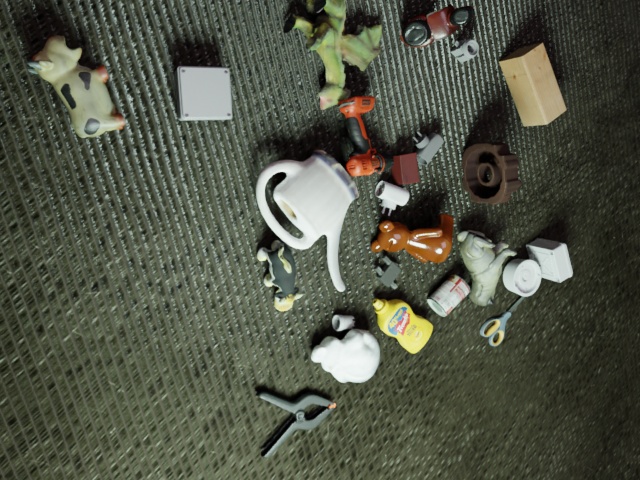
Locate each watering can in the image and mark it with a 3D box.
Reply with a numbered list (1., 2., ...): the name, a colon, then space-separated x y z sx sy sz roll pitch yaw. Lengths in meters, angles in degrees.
1. watering can: 0.004 -0.061 1.209 0.226 0.104 0.344 -46 110 -14

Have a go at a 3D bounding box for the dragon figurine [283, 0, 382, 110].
1. dragon figurine: 0.055 -0.512 1.211 0.241 0.123 0.410 17 90 -43

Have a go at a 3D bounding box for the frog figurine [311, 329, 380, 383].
1. frog figurine: 0.066 0.281 1.268 0.158 0.125 0.136 18 108 -37
